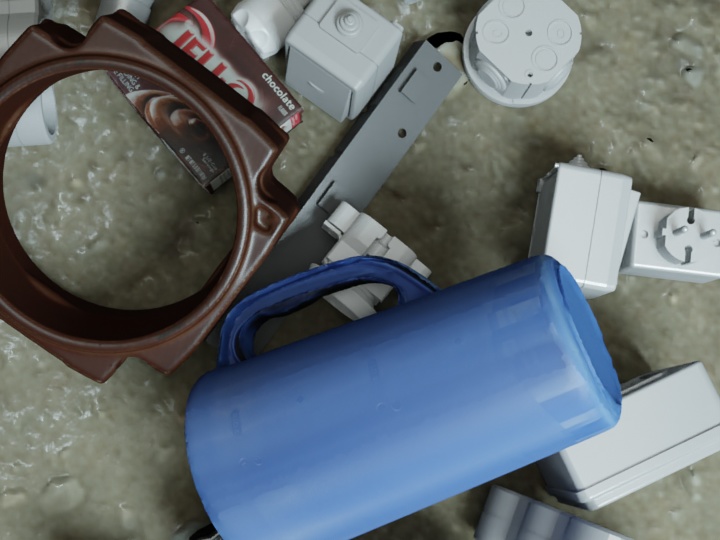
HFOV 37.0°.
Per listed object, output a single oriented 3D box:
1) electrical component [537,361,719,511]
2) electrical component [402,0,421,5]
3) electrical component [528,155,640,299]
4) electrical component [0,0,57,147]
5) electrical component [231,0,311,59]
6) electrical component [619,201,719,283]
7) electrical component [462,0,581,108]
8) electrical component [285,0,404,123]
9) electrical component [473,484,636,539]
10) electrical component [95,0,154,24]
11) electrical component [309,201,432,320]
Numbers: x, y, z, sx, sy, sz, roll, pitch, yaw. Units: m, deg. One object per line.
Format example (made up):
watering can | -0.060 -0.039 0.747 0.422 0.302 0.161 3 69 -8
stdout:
electrical component | 0.173 0.108 0.705 0.109 0.108 0.056 -24 82 -5
electrical component | 0.054 -0.239 0.739 0.078 0.113 0.057 -23 82 -5
electrical component | 0.154 -0.031 0.744 0.061 0.061 0.096 11 83 -1
electrical component | -0.255 -0.153 0.746 0.074 0.052 0.138 -4 83 -3
electrical component | -0.058 -0.183 0.763 0.062 0.043 0.043 -41 86 -7
electrical component | 0.220 -0.021 0.738 0.066 0.076 0.047 7 83 -2
electrical component | 0.115 -0.160 0.763 0.080 0.051 0.080 0 83 -2
electrical component | -0.014 -0.148 0.734 0.062 0.096 0.061 36 83 2
electrical component | 0.120 0.189 0.682 0.052 0.138 0.073 25 82 -25
electrical component | -0.164 -0.193 0.762 0.044 0.044 0.065 17 87 0
electrical component | 0.000 0.000 0.736 0.078 0.058 0.057 39 82 -1
